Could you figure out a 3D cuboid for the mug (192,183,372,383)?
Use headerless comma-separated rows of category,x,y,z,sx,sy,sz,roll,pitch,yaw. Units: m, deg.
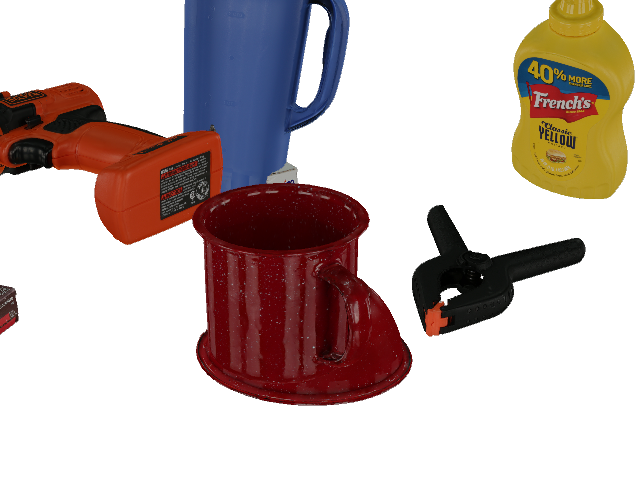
mug,-0.013,0.027,0.568,0.093,0.081,0.117,-19,31,-36

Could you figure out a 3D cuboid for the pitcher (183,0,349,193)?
pitcher,-0.070,-0.166,1.095,0.144,0.243,0.149,-7,29,-26

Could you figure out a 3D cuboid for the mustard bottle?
mustard bottle,0.205,-0.124,0.867,0.096,0.191,0.058,23,52,29

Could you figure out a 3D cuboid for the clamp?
clamp,0.139,0.026,1.020,0.165,0.036,0.209,18,34,30

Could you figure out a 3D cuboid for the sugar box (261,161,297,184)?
sugar box,-0.063,-0.008,1.181,0.048,0.176,0.093,-17,28,-27

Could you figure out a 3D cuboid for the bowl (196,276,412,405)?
bowl,-0.010,0.059,0.787,0.162,0.055,0.162,3,20,-1

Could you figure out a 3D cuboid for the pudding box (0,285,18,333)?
pudding box,-0.332,0.065,0.916,0.114,0.039,0.090,8,26,19

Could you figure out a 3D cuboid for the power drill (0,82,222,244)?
power drill,-0.174,-0.055,0.714,0.188,0.057,0.184,20,32,30
